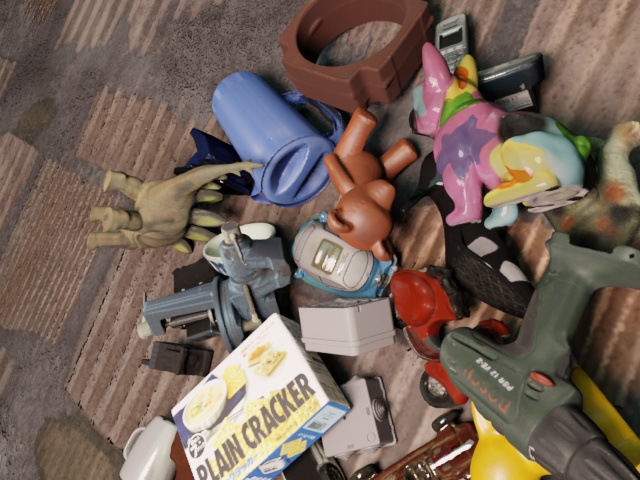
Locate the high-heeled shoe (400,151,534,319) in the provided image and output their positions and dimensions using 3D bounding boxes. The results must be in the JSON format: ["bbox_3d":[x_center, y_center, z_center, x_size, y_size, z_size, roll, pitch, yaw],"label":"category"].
[{"bbox_3d":[0.216,-0.018,0.686,0.145,0.086,0.249,-40,74,-21],"label":"high-heeled shoe"}]

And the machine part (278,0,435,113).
[{"bbox_3d":[0.056,-0.301,0.819,0.202,0.087,0.201,27,76,32],"label":"machine part"}]

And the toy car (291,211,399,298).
[{"bbox_3d":[0.021,0.027,0.748,0.162,0.103,0.109,28,97,25],"label":"toy car"}]

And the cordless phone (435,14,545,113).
[{"bbox_3d":[0.222,-0.247,0.728,0.147,0.088,0.184,-13,57,31],"label":"cordless phone"}]

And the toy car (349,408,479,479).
[{"bbox_3d":[0.117,0.288,0.652,0.202,0.053,0.089,-38,62,17],"label":"toy car"}]

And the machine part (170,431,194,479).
[{"bbox_3d":[-0.154,0.317,0.821,0.179,0.056,0.179,-9,72,31],"label":"machine part"}]

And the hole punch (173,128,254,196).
[{"bbox_3d":[-0.173,-0.132,0.927,0.116,0.142,0.092,15,81,47],"label":"hole punch"}]

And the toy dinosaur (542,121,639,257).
[{"bbox_3d":[0.343,-0.011,0.556,0.405,0.131,0.192,18,86,42],"label":"toy dinosaur"}]

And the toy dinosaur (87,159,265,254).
[{"bbox_3d":[-0.261,-0.050,0.895,0.471,0.198,0.105,-21,67,54],"label":"toy dinosaur"}]

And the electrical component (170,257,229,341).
[{"bbox_3d":[-0.198,0.101,0.914,0.115,0.058,0.134,-24,63,28],"label":"electrical component"}]

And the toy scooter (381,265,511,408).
[{"bbox_3d":[0.156,0.101,0.655,0.135,0.075,0.184,-43,56,37],"label":"toy scooter"}]

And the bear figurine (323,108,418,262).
[{"bbox_3d":[0.067,-0.074,0.717,0.132,0.120,0.196,-51,20,21],"label":"bear figurine"}]

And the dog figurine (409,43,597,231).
[{"bbox_3d":[0.183,-0.128,0.592,0.191,0.108,0.219,-29,68,53],"label":"dog figurine"}]

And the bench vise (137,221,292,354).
[{"bbox_3d":[-0.153,0.085,0.774,0.241,0.223,0.129,-14,43,-1],"label":"bench vise"}]

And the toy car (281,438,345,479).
[{"bbox_3d":[-0.030,0.291,0.747,0.073,0.056,0.202,-39,59,11],"label":"toy car"}]

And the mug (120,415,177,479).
[{"bbox_3d":[-0.272,0.342,0.884,0.110,0.080,0.107,16,74,42],"label":"mug"}]

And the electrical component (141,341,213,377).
[{"bbox_3d":[-0.249,0.199,0.911,0.119,0.074,0.047,3,77,38],"label":"electrical component"}]

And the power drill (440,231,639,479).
[{"bbox_3d":[0.233,0.104,0.497,0.232,0.086,0.207,25,86,57],"label":"power drill"}]

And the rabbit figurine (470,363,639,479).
[{"bbox_3d":[0.223,0.210,0.557,0.173,0.121,0.162,-44,51,12],"label":"rabbit figurine"}]
